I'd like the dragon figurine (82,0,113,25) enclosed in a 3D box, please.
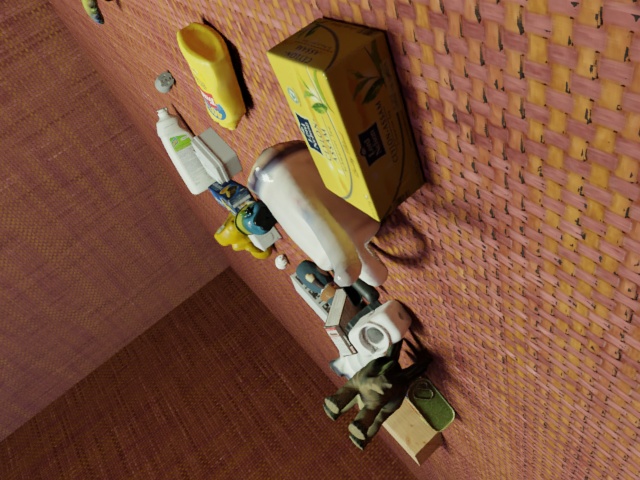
[{"bbox_3d":[-0.468,-0.575,0.952,0.410,0.123,0.241,6,115,70],"label":"dragon figurine"}]

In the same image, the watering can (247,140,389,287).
[{"bbox_3d":[0.002,-0.032,0.629,0.225,0.104,0.347,48,-174,8],"label":"watering can"}]

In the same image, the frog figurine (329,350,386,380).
[{"bbox_3d":[0.113,0.267,1.197,0.140,0.123,0.156,54,132,28],"label":"frog figurine"}]
